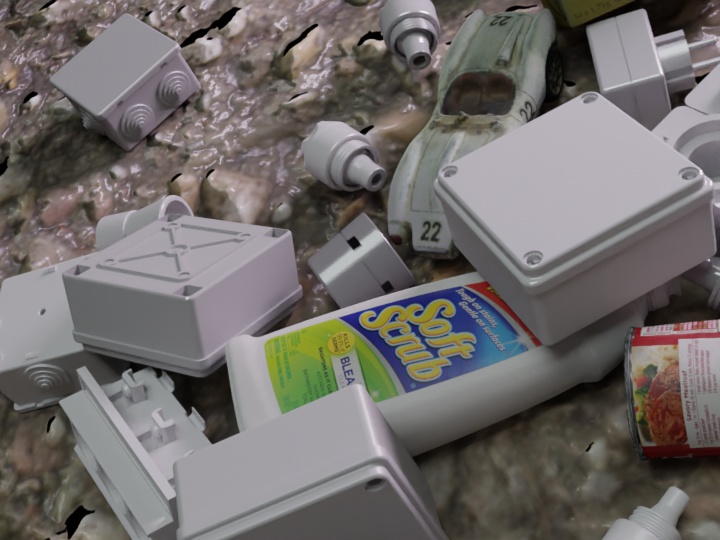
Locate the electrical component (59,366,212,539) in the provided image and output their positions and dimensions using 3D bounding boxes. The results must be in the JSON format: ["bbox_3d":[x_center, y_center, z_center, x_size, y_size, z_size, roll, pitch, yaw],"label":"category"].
[{"bbox_3d":[-0.119,0.114,0.631,0.063,0.078,0.121,-25,44,-25],"label":"electrical component"}]

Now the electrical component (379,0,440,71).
[{"bbox_3d":[0.038,-0.174,0.794,0.043,0.043,0.062,-20,50,10],"label":"electrical component"}]

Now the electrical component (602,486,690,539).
[{"bbox_3d":[0.137,0.131,0.517,0.035,0.035,0.061,28,67,38],"label":"electrical component"}]

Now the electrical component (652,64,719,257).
[{"bbox_3d":[0.238,-0.081,0.614,0.150,0.061,0.089,-44,49,-11],"label":"electrical component"}]

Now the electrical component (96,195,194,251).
[{"bbox_3d":[-0.157,-0.027,0.775,0.065,0.044,0.044,-9,51,25],"label":"electrical component"}]

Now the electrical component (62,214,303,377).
[{"bbox_3d":[-0.111,0.012,0.683,0.109,0.056,0.109,9,28,31],"label":"electrical component"}]

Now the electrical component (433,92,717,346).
[{"bbox_3d":[0.112,-0.030,0.570,0.109,0.056,0.108,-28,41,-7],"label":"electrical component"}]

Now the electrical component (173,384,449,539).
[{"bbox_3d":[-0.023,0.124,0.549,0.109,0.108,0.056,-24,46,7],"label":"electrical component"}]

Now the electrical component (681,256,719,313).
[{"bbox_3d":[0.202,0.009,0.567,0.062,0.043,0.043,27,69,20],"label":"electrical component"}]

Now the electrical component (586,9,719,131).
[{"bbox_3d":[0.190,-0.129,0.684,0.077,0.047,0.065,-14,50,15],"label":"electrical component"}]

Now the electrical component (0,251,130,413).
[{"bbox_3d":[-0.206,0.041,0.740,0.100,0.048,0.099,-15,49,16],"label":"electrical component"}]

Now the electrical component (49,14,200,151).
[{"bbox_3d":[-0.192,-0.154,0.884,0.100,0.048,0.100,-45,49,-12],"label":"electrical component"}]

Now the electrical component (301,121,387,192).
[{"bbox_3d":[-0.008,-0.074,0.739,0.043,0.043,0.062,-45,50,-12],"label":"electrical component"}]

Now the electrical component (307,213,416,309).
[{"bbox_3d":[0.000,0.000,0.671,0.047,0.055,0.055,-37,48,0],"label":"electrical component"}]
